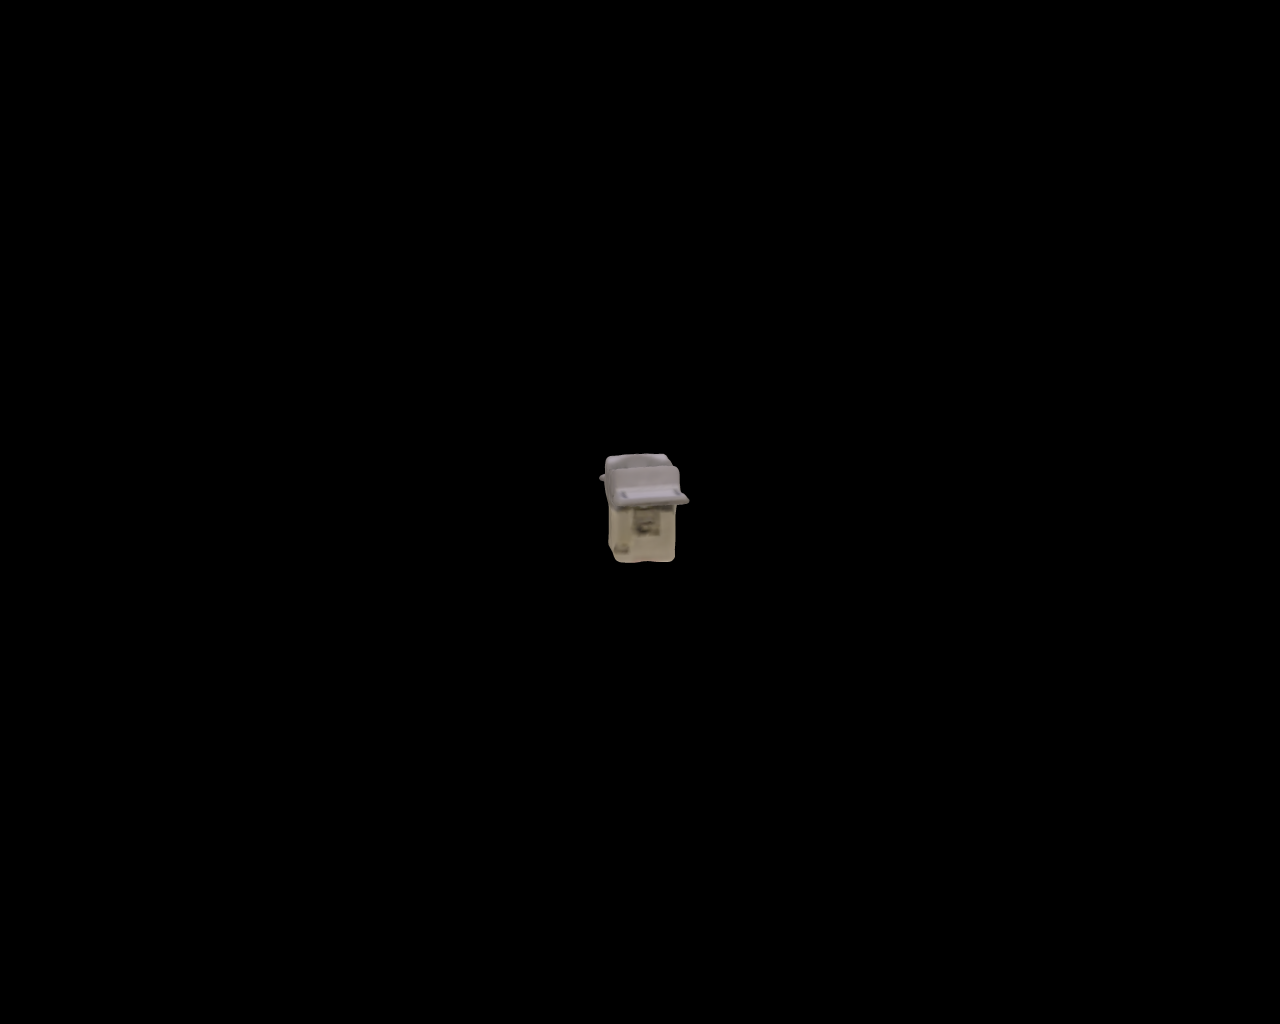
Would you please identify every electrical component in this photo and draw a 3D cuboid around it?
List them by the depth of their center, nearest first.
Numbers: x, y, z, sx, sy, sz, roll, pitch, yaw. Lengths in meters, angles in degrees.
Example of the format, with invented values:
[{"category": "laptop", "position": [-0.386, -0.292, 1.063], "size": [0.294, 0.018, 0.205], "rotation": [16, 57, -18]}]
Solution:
[{"category": "electrical component", "position": [0.001, -0.003, 0.650], "size": [0.042, 0.063, 0.081], "rotation": [-2, 14, -7]}]
